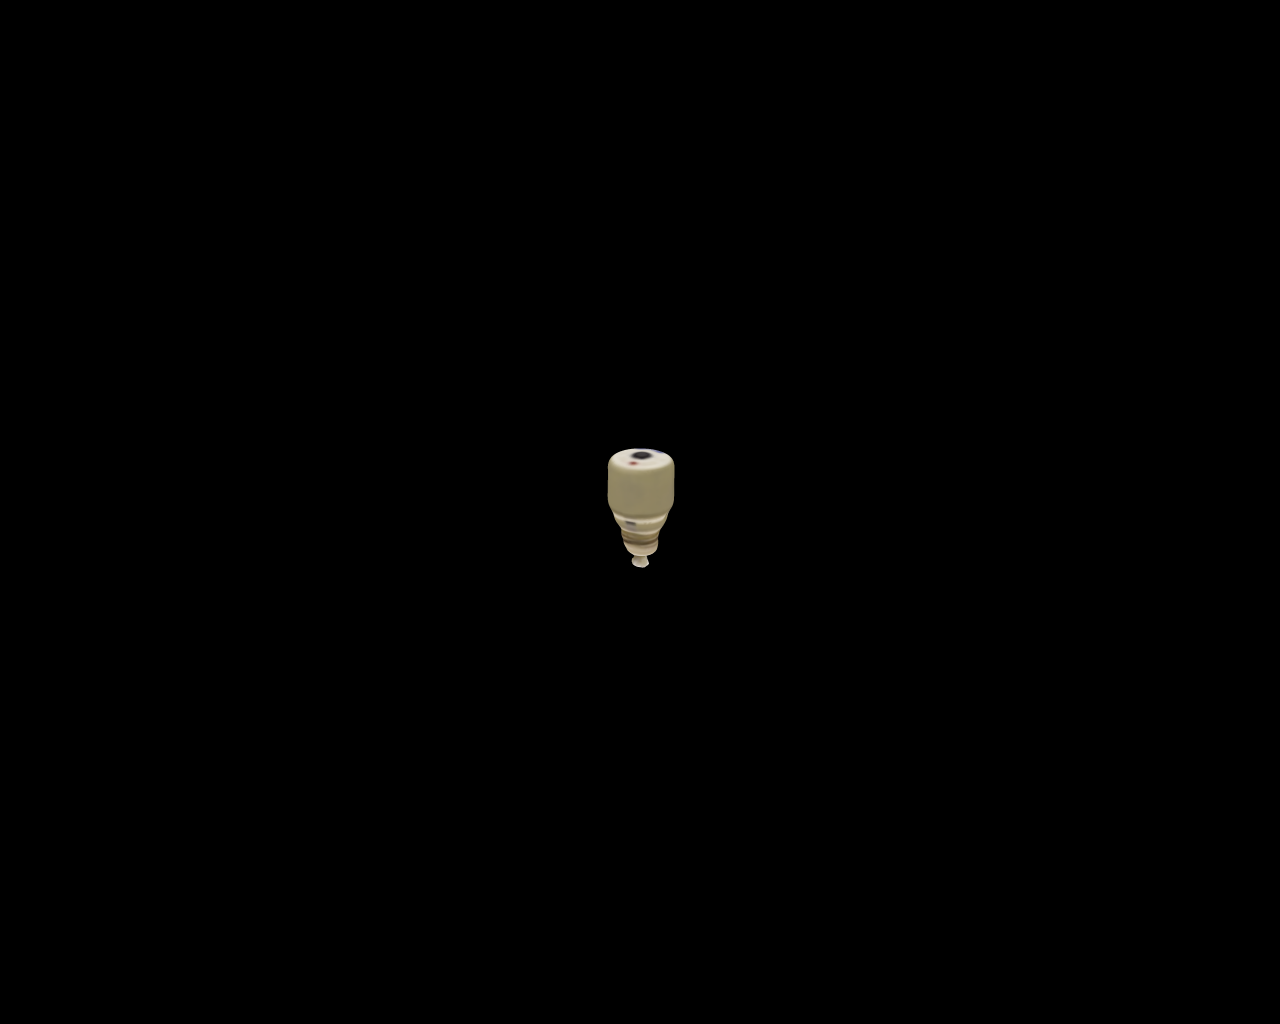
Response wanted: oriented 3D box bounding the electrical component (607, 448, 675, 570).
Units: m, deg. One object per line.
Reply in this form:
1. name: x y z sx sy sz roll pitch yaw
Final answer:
1. electrical component: 0.001 -0.003 0.650 0.040 0.078 0.040 0 24 0
